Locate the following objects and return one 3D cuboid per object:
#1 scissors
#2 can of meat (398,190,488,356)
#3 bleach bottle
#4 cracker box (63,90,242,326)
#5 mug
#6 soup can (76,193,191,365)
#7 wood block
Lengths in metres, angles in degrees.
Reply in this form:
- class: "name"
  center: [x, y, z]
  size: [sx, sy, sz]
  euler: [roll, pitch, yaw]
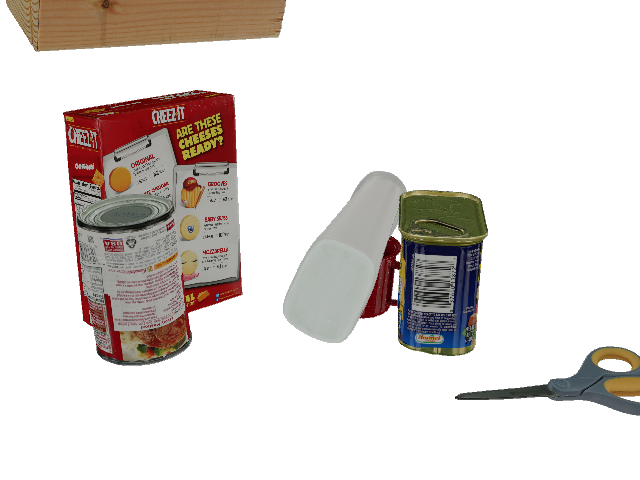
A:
- class: "scissors"
  center: [0.210, 0.118, 0.925]
  size: [0.201, 0.016, 0.096]
  euler: [6, 28, -4]
- class: "can of meat"
  center: [0.080, 0.020, 0.724]
  size: [0.057, 0.084, 0.102]
  euler: [3, 19, 4]
- class: "bleach bottle"
  center: [0.037, -0.001, 1.037]
  size: [0.068, 0.103, 0.250]
  euler: [27, 26, 3]
- class: "cracker box"
  center: [-0.162, -0.032, 1.056]
  size: [0.072, 0.214, 0.163]
  euler: [14, 22, 43]
- class: "mug"
  center: [0.058, 0.043, 1.271]
  size: [0.117, 0.081, 0.093]
  euler: [14, 25, 22]
- class: "soup can"
  center: [-0.129, 0.026, 0.739]
  size: [0.068, 0.102, 0.068]
  euler: [-4, 21, 1]
- class: "wood block"
  center: [-0.135, -0.215, 0.851]
  size: [0.205, 0.091, 0.090]
  euler: [-9, 41, -29]
